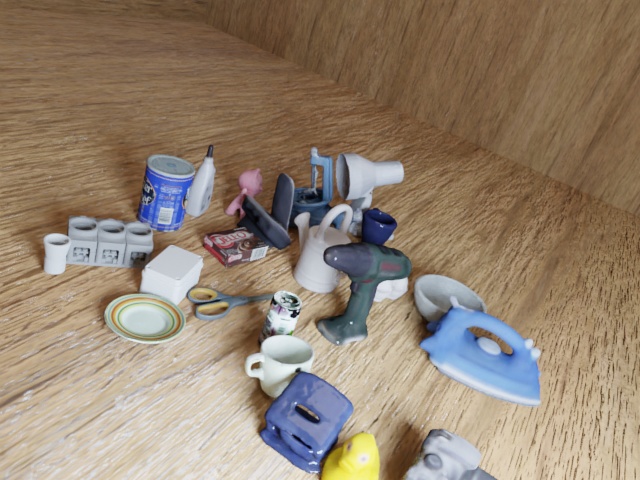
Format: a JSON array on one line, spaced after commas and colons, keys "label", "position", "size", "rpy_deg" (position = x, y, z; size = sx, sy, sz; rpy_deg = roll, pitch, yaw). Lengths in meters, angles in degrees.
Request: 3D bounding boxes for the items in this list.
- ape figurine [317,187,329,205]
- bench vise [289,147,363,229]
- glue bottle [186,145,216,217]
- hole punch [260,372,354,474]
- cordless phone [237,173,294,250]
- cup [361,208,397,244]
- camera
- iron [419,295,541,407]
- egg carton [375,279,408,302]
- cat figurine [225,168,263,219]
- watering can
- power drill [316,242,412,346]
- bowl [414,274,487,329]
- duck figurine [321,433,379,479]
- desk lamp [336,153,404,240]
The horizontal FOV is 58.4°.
[{"label": "ape figurine", "position": [-0.005, -0.102, 1.540], "size": [0.076, 0.092, 0.078], "rpy_deg": [23, 26, 7]}, {"label": "bench vise", "position": [0.010, -0.116, 1.431], "size": [0.208, 0.220, 0.121], "rpy_deg": [10, 28, -18]}, {"label": "glue bottle", "position": [-0.271, -0.143, 1.343], "size": [0.037, 0.173, 0.078], "rpy_deg": [22, 26, 5]}, {"label": "hole punch", "position": [-0.018, 0.263, 0.833], "size": [0.108, 0.091, 0.101], "rpy_deg": [29, 28, 19]}, {"label": "cordless phone", "position": [-0.112, -0.084, 1.325], "size": [0.094, 0.185, 0.147], "rpy_deg": [-7, 36, -42]}, {"label": "cup", "position": [0.141, -0.026, 1.490], "size": [0.092, 0.095, 0.117], "rpy_deg": [13, 27, -13]}, {"label": "camera", "position": [0.193, 0.346, 0.807], "size": [0.136, 0.101, 0.143], "rpy_deg": [29, 28, 19]}, {"label": "iron", "position": [0.333, 0.212, 1.114], "size": [0.258, 0.141, 0.119], "rpy_deg": [25, 27, 10]}, {"label": "egg carton", "position": [0.129, 0.077, 1.314], "size": [0.107, 0.069, 0.150], "rpy_deg": [-4, 35, -39]}, {"label": "cat figurine", "position": [-0.181, -0.127, 1.436], "size": [0.067, 0.118, 0.128], "rpy_deg": [19, 26, -1]}, {"label": "watering can", "position": [0.010, 0.005, 1.229], "size": [0.172, 0.194, 0.101], "rpy_deg": [25, 27, 11]}, {"label": "power drill", "position": [0.070, 0.094, 1.083], "size": [0.230, 0.208, 0.075], "rpy_deg": [-7, 36, -42]}, {"label": "bowl", "position": [0.278, 0.151, 1.269], "size": [0.167, 0.075, 0.167], "rpy_deg": [16, 26, -8]}, {"label": "duck figurine", "position": [0.053, 0.306, 0.803], "size": [0.077, 0.086, 0.105], "rpy_deg": [33, 29, 25]}, {"label": "desk lamp", "position": [0.125, -0.123, 1.531], "size": [0.204, 0.213, 0.117], "rpy_deg": [7, 29, -23]}]
